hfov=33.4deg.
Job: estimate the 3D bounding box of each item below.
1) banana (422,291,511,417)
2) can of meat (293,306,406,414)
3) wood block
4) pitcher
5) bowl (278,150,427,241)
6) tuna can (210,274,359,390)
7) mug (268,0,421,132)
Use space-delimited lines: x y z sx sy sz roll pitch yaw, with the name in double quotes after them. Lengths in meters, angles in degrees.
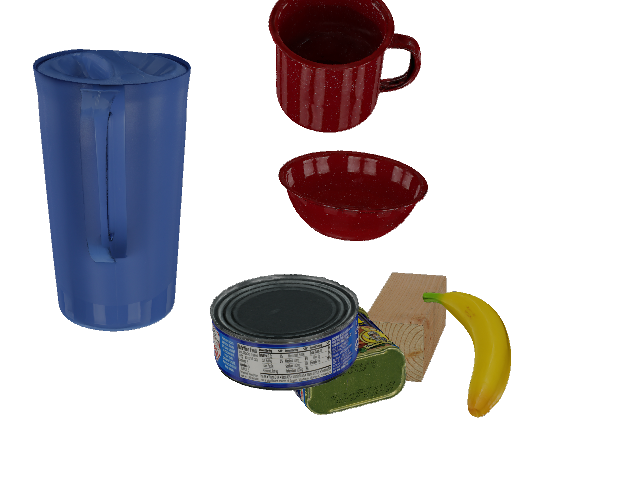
0.164 0.110 1.118 0.069 0.037 0.198 -24 33 5 "banana"
0.016 0.108 0.958 0.102 0.057 0.084 -12 26 -20 "can of meat"
0.129 0.125 1.601 0.091 0.090 0.205 4 19 15 "wood block"
-0.185 -0.042 0.950 0.145 0.243 0.148 21 28 37 "pitcher"
0.033 -0.043 1.159 0.162 0.055 0.162 4 26 -2 "bowl"
-0.020 0.052 0.618 0.086 0.034 0.086 -2 23 1 "tuna can"
0.019 -0.138 0.820 0.117 0.093 0.081 0 -34 -3 "mug"
